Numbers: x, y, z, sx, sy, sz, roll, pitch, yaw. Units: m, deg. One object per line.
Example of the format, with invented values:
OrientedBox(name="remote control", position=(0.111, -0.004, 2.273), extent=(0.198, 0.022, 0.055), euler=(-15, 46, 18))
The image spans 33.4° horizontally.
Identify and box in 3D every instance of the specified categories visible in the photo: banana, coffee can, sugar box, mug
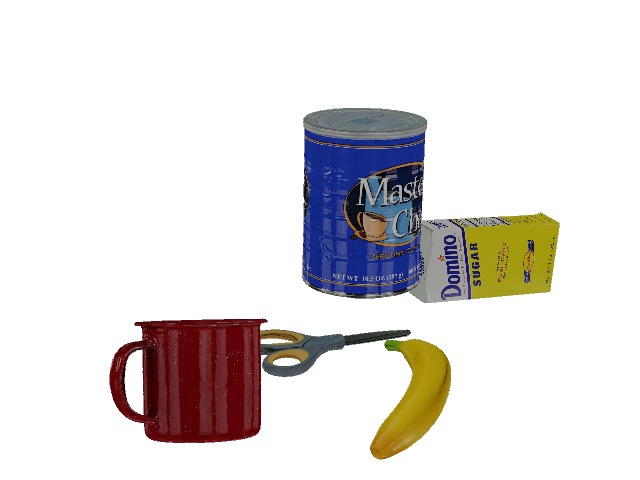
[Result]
OrientedBox(name="banana", position=(0.090, 0.143, 1.010), extent=(0.070, 0.037, 0.197), euler=(-23, 17, 17))
OrientedBox(name="coffee can", position=(0.036, -0.034, 0.902), extent=(0.103, 0.140, 0.103), euler=(1, 17, 0))
OrientedBox(name="sugar box", position=(0.195, 0.020, 1.269), extent=(0.176, 0.093, 0.048), euler=(-5, 20, -24))
OrientedBox(name="mug", position=(-0.092, 0.096, 0.738), extent=(0.117, 0.081, 0.093), euler=(2, -5, -42))

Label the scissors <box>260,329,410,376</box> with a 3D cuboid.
OrientedBox(name="scissors", position=(0.013, 0.125, 1.210), extent=(0.201, 0.016, 0.096), euler=(1, 25, -8))
